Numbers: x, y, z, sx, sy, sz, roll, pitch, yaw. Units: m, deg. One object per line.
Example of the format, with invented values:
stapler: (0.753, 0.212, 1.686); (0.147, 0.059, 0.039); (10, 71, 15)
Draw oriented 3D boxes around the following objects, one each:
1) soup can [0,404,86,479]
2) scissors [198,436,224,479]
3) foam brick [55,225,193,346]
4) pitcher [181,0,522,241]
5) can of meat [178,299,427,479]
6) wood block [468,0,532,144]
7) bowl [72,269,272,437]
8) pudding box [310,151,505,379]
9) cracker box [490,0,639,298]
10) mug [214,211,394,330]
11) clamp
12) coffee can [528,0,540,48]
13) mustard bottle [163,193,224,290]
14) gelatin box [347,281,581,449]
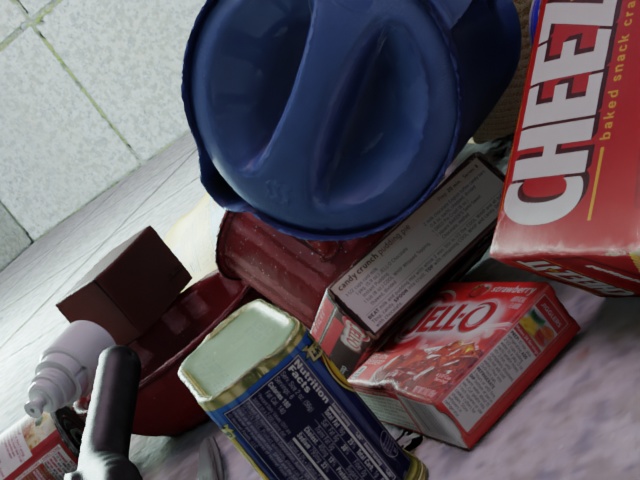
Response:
soup can: (-0.193, 0.158, 0.698); (0.102, 0.068, 0.068); (-38, 12, 1)
scissors: (-0.065, 0.145, 0.513); (0.096, 0.016, 0.202); (-40, 13, -14)
foam brick: (-0.138, 0.037, 0.758); (0.051, 0.053, 0.078); (-29, 14, 35)
pitcher: (0.044, -0.100, 0.570); (0.149, 0.145, 0.242); (8, 19, 19)
can of meat: (-0.012, 0.076, 0.457); (0.057, 0.084, 0.102); (-40, 12, -10)
wood block: (0.109, -0.130, 0.800); (0.090, 0.091, 0.206); (-19, 11, -9)
bowl: (-0.085, 0.079, 0.710); (0.162, 0.055, 0.162); (-36, 12, 9)
pudding box: (0.046, 0.017, 0.545); (0.113, 0.039, 0.090); (-44, -10, -20)
cracker box: (0.156, -0.067, 0.367); (0.214, 0.072, 0.164); (-7, 67, 64)
mug: (-0.004, 0.001, 0.610); (0.093, 0.082, 0.117); (-51, -26, -8)
clamp: (-0.118, 0.130, 0.568); (0.172, 0.039, 0.120); (34, 105, 64)
coffee can: (0.170, -0.118, 0.565); (0.103, 0.103, 0.140); (-35, 4, 9)
mustard bottle: (-0.059, -0.007, 0.799); (0.192, 0.058, 0.096); (-43, 46, 44)
gelatin box: (0.060, 0.051, 0.471); (0.073, 0.030, 0.089); (-43, 14, -17)
